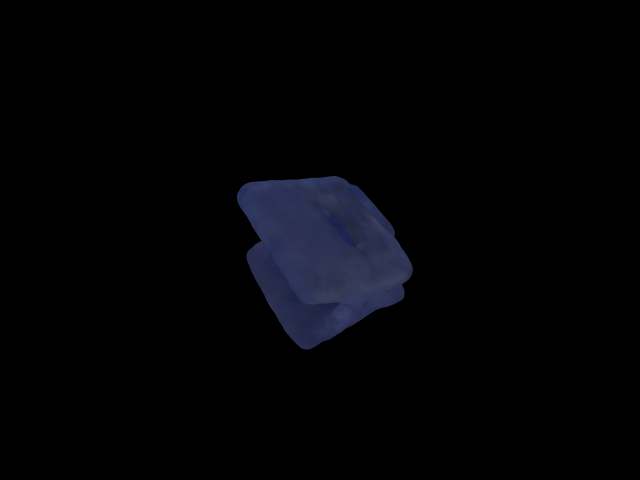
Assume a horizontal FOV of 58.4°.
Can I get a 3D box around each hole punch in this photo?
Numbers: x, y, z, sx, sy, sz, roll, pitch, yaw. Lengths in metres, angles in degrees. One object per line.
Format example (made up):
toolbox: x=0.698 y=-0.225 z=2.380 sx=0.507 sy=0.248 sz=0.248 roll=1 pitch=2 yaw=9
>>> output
hole punch: x=0.004 y=0.001 z=0.400 sx=0.101 sy=0.091 sz=0.108 roll=-26 pitch=60 yaw=-16
